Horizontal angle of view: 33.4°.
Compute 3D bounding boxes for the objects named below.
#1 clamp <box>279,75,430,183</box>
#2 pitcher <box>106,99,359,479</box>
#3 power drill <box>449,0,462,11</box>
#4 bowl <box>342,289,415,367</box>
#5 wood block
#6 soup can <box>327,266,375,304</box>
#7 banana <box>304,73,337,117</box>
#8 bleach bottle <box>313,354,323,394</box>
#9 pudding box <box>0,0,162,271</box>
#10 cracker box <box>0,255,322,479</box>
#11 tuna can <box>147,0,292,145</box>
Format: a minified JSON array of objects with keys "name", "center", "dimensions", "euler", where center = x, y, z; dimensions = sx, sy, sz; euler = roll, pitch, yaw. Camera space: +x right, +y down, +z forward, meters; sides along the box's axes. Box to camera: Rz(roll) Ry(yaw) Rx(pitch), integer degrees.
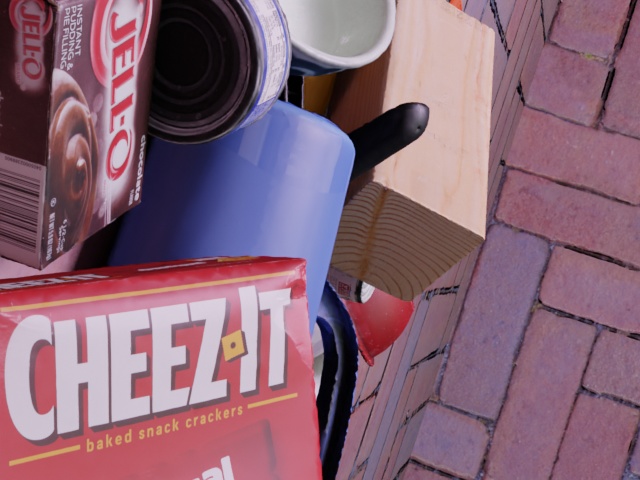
[{"name":"clamp","center":[-0.025,-0.047,0.687],"dimensions":[0.036,0.165,0.210],"euler":[6,128,-38]},{"name":"pitcher","center":[-0.054,0.048,0.582],"dimensions":[0.149,0.145,0.243],"euler":[33,73,-73]},{"name":"power drill","center":[0.105,-0.246,1.016],"dimensions":[0.184,0.057,0.188],"euler":[-63,168,-46]},{"name":"bowl","center":[0.043,0.027,0.941],"dimensions":[0.162,0.055,0.162],"euler":[-20,90,-85]},{"name":"wood block","center":[0.059,-0.075,0.751],"dimensions":[0.091,0.090,0.206],"euler":[-44,-153,45]},{"name":"soup can","center":[-0.005,0.001,0.793],"dimensions":[0.068,0.102,0.068],"euler":[18,90,-76]},{"name":"banana","center":[-0.005,-0.140,0.745],"dimensions":[0.069,0.037,0.198],"euler":[-46,151,-67]},{"name":"bleach bottle","center":[-0.044,0.180,0.968],"dimensions":[0.102,0.068,0.250],"euler":[85,29,-63]},{"name":"pudding box","center":[-0.104,-0.056,0.448],"dimensions":[0.090,0.039,0.113],"euler":[-47,152,-62]},{"name":"cracker box","center":[-0.075,0.119,0.439],"dimensions":[0.163,0.072,0.214],"euler":[-6,94,-43]},{"name":"tuna can","center":[-0.059,-0.088,0.491],"dimensions":[0.033,0.086,0.086],"euler":[-42,148,-61]}]
